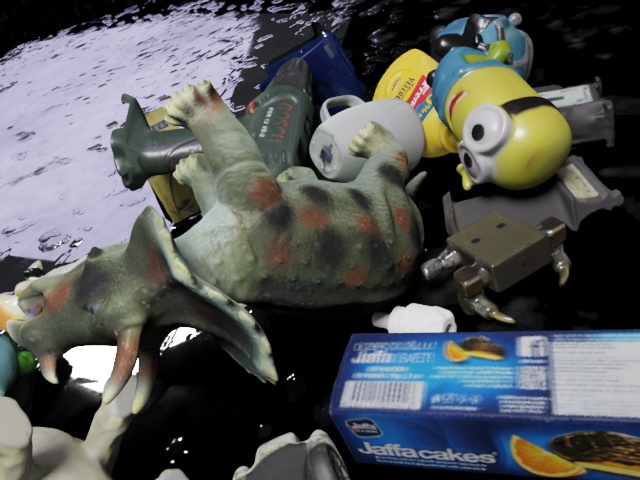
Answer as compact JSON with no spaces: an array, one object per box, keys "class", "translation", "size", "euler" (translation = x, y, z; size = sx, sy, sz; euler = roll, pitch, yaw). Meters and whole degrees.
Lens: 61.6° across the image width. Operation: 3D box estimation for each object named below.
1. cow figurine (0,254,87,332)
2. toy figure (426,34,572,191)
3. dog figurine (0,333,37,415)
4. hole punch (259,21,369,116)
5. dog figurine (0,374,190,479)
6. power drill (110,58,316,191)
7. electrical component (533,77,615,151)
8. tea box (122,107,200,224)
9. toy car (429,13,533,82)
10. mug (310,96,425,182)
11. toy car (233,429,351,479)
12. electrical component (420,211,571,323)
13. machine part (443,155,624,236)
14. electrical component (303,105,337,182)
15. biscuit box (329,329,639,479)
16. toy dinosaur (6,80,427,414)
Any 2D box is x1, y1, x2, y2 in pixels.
[{"class":"cow figurine","translation":[-0.263,0.050,0.569],"size":[0.167,0.068,0.098],"euler":[-7,32,15]},{"class":"toy figure","translation":[0.151,-0.119,0.475],"size":[0.089,0.082,0.180],"euler":[-16,44,8]},{"class":"dog figurine","translation":[-0.357,0.109,0.511],"size":[0.191,0.108,0.219],"euler":[-27,32,-5]},{"class":"hole punch","translation":[-0.008,-0.199,0.714],"size":[0.116,0.142,0.092],"euler":[-22,30,25]},{"class":"dog figurine","translation":[-0.182,0.192,0.337],"size":[0.190,0.121,0.172],"euler":[-40,56,30]},{"class":"power drill","translation":[-0.108,-0.121,0.587],"size":[0.207,0.085,0.232],"euler":[0,50,-3]},{"class":"electrical component","translation":[0.228,-0.120,0.545],"size":[0.119,0.047,0.075],"euler":[-9,36,19]},{"class":"tea box","translation":[-0.203,-0.105,0.719],"size":[0.068,0.098,0.170],"euler":[-31,37,-11]},{"class":"toy car","translation":[0.200,-0.213,0.653],"size":[0.103,0.109,0.162],"euler":[-5,19,-15]},{"class":"mug","translation":[0.039,-0.110,0.563],"size":[0.107,0.080,0.109],"euler":[-21,70,-37]},{"class":"toy car","translation":[-0.004,0.183,0.261],"size":[0.073,0.056,0.202],"euler":[-27,33,3]},{"class":"electrical component","translation":[0.139,0.018,0.411],"size":[0.102,0.045,0.078],"euler":[-32,27,-15]},{"class":"machine part","translation":[0.176,-0.033,0.467],"size":[0.139,0.039,0.084],"euler":[-18,43,4]},{"class":"electrical component","translation":[-0.016,-0.110,0.658],"size":[0.134,0.058,0.115],"euler":[-24,37,-1]},{"class":"biscuit box","translation":[0.110,0.094,0.309],"size":[0.203,0.062,0.059],"euler":[-5,39,24]},{"class":"toy dinosaur","translation":[0.001,0.001,0.404],"size":[0.405,0.131,0.192],"euler":[-5,64,-38]}]
